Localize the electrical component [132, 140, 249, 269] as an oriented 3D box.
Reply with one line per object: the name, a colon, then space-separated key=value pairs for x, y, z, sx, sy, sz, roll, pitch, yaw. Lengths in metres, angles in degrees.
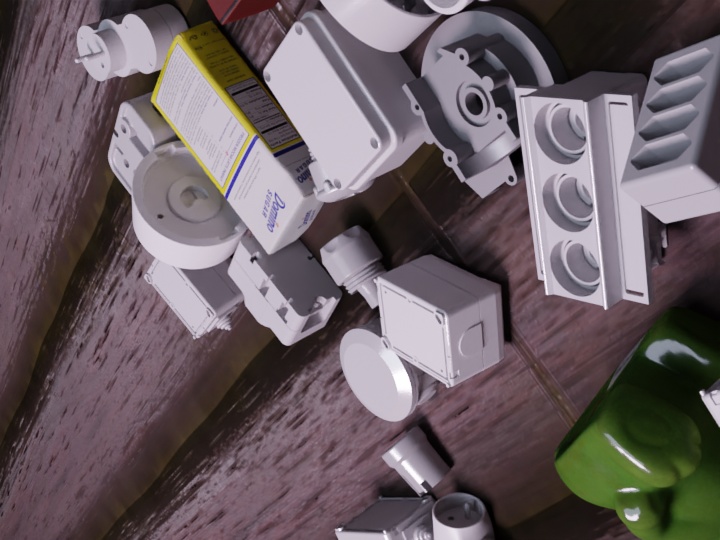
electrical component: x=-0.147 y=-0.052 z=0.937 sx=0.108 sy=0.108 sz=0.060 roll=52 pitch=150 yaw=14

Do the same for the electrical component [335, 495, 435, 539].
electrical component: x=0.036 y=0.238 z=0.939 sx=0.096 sy=0.062 sz=0.061 roll=-17 pitch=99 yaw=54

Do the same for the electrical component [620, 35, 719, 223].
electrical component: x=0.184 y=-0.062 z=0.551 sx=0.076 sy=0.083 sz=0.047 roll=33 pitch=155 yaw=-26

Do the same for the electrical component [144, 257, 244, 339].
electrical component: x=-0.147 y=0.015 z=1.023 sx=0.096 sy=0.061 sz=0.061 roll=50 pitch=144 yaw=4

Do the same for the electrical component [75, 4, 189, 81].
electrical component: x=-0.216 y=-0.196 z=0.951 sx=0.138 sy=0.074 sz=0.052 roll=5 pitch=117 yaw=50

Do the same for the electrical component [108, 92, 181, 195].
electrical component: x=-0.185 y=-0.117 z=0.977 sx=0.053 sy=0.059 sz=0.095 roll=51 pitch=143 yaw=14

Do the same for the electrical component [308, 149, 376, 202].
electrical component: x=-0.019 y=-0.084 z=0.807 sx=0.048 sy=0.048 sz=0.062 roll=-20 pitch=90 yaw=55

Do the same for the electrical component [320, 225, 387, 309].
electrical component: x=0.000 y=0.000 z=0.840 sx=0.062 sy=0.043 sz=0.043 roll=57 pitch=144 yaw=5

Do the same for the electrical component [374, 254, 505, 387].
electrical component: x=0.056 y=0.031 z=0.781 sx=0.096 sy=0.061 sz=0.061 roll=28 pitch=134 yaw=49

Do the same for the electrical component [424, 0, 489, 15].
electrical component: x=0.066 y=-0.178 z=0.628 sx=0.045 sy=0.055 sz=0.045 roll=30 pitch=134 yaw=37

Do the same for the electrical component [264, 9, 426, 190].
electrical component: x=-0.008 y=-0.122 z=0.756 sx=0.113 sy=0.057 sz=0.078 roll=57 pitch=145 yaw=7

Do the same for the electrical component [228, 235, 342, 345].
electrical component: x=-0.067 y=0.013 z=0.925 sx=0.089 sy=0.050 sz=0.055 roll=50 pitch=143 yaw=16

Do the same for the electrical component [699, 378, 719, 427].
electrical component: x=0.229 y=0.067 z=0.553 sx=0.061 sy=0.096 sz=0.062 roll=58 pitch=145 yaw=2

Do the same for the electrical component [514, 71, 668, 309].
electrical component: x=0.137 y=-0.048 z=0.619 sx=0.079 sy=0.063 sz=0.121 roll=15 pitch=124 yaw=46

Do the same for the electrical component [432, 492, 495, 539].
electrical component: x=0.096 y=0.233 z=0.876 sx=0.079 sy=0.043 sz=0.077 roll=24 pitch=130 yaw=42

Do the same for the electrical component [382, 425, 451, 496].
electrical component: x=0.047 y=0.159 z=0.892 sx=0.046 sy=0.040 sz=0.040 roll=49 pitch=143 yaw=7

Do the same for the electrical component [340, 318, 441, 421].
electrical component: x=0.026 y=0.074 z=0.850 sx=0.080 sy=0.051 sz=0.080 roll=30 pitch=134 yaw=37

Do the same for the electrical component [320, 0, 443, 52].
electrical component: x=0.010 y=-0.185 z=0.661 sx=0.064 sy=0.099 sz=0.099 roll=-26 pitch=92 yaw=48
